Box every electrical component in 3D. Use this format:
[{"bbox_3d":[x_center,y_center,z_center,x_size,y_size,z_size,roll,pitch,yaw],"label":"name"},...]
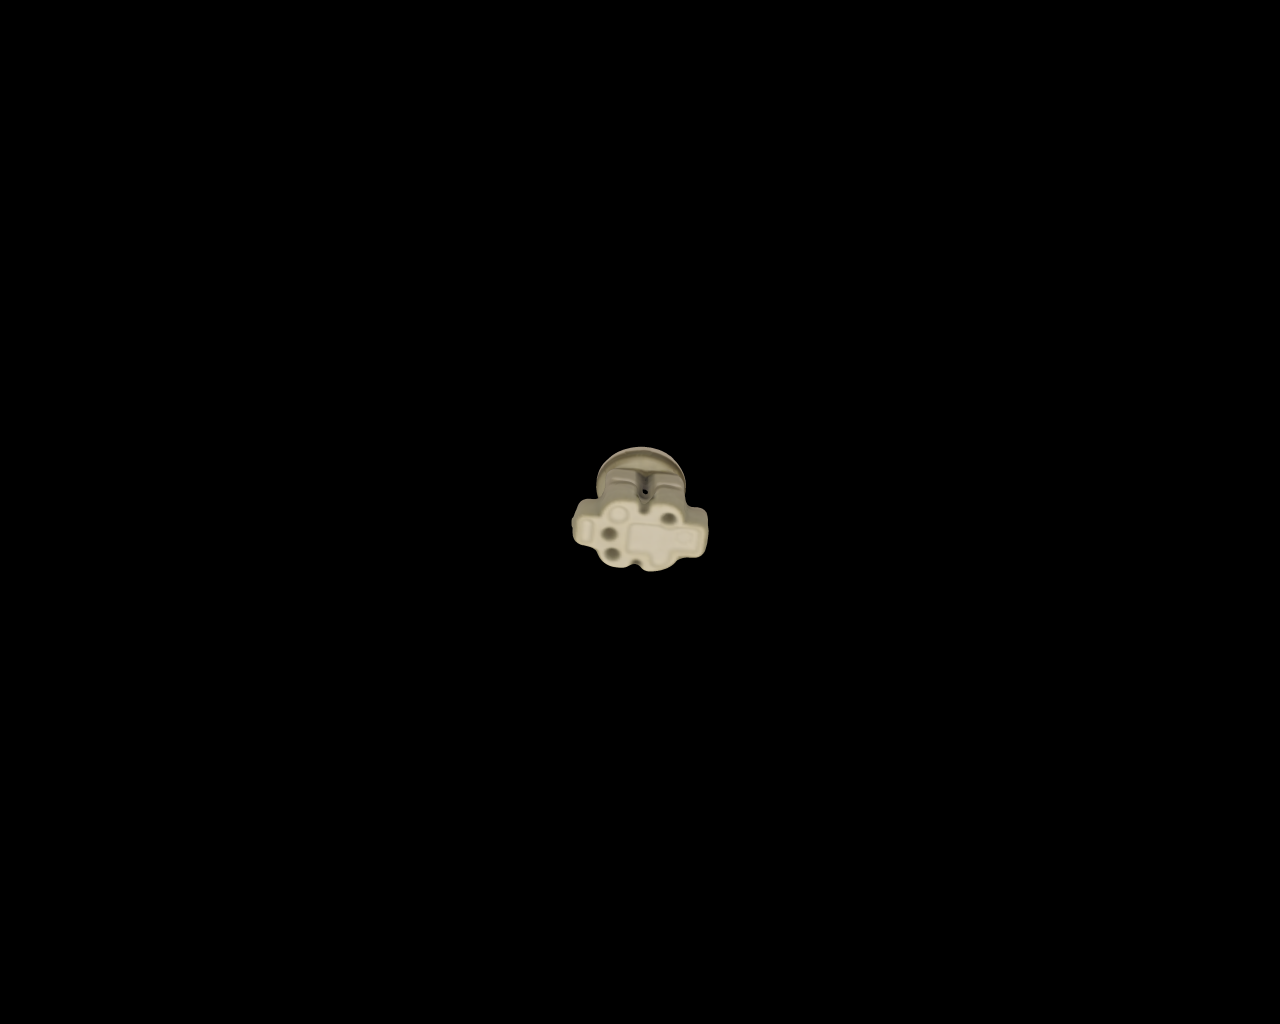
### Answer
[{"bbox_3d":[0.001,-0.003,0.650,0.078,0.057,0.057,5,37,-4],"label":"electrical component"}]
